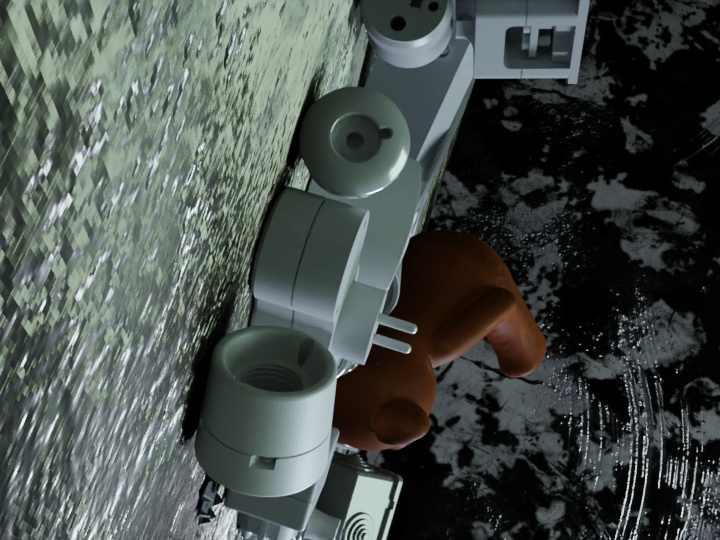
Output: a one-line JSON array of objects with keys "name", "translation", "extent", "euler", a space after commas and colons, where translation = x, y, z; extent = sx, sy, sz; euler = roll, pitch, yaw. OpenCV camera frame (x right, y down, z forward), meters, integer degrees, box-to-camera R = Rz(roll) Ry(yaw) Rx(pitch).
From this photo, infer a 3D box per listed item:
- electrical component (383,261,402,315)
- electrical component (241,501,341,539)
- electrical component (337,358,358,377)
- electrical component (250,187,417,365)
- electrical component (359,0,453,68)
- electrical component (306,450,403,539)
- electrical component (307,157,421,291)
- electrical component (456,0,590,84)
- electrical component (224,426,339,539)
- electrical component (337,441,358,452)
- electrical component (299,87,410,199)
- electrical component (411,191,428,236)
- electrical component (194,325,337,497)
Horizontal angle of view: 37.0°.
[{"name": "electrical component", "translation": [0.000, 0.000, 0.683], "extent": [0.047, 0.055, 0.055], "euler": [-74, 179, -62]}, {"name": "electrical component", "translation": [-0.044, 0.162, 0.705], "extent": [0.048, 0.062, 0.048], "euler": [18, 90, -86]}, {"name": "electrical component", "translation": [-0.025, 0.044, 0.609], "extent": [0.062, 0.048, 0.048], "euler": [-34, 141, -72]}, {"name": "electrical component", "translation": [-0.010, 0.022, 0.508], "extent": [0.138, 0.074, 0.052], "euler": [101, 8, -56]}, {"name": "electrical component", "translation": [0.023, -0.126, 0.528], "extent": [0.055, 0.045, 0.045], "euler": [1, 107, -85]}, {"name": "electrical component", "translation": [-0.028, 0.173, 0.758], "extent": [0.048, 0.100, 0.099], "euler": [22, 82, -46]}, {"name": "electrical component", "translation": [-0.006, -0.025, 0.590], "extent": [0.099, 0.064, 0.099], "euler": [-162, -90, -81]}, {"name": "electrical component", "translation": [0.079, -0.199, 0.542], "extent": [0.105, 0.060, 0.186], "euler": [84, 8, -57]}, {"name": "electrical component", "translation": [-0.049, 0.130, 0.620], "extent": [0.065, 0.047, 0.076], "euler": [-57, 164, -75]}, {"name": "electrical component", "translation": [-0.021, 0.104, 0.811], "extent": [0.089, 0.056, 0.050], "euler": [88, 20, -77]}, {"name": "electrical component", "translation": [-0.004, -0.053, 0.487], "extent": [0.062, 0.048, 0.048], "euler": [127, -19, -83]}, {"name": "electrical component", "translation": [0.036, -0.068, 0.926], "extent": [0.077, 0.044, 0.079], "euler": [102, 6, -49]}, {"name": "electrical component", "translation": [-0.037, 0.055, 0.433], "extent": [0.055, 0.055, 0.047], "euler": [-65, 168, -60]}]
